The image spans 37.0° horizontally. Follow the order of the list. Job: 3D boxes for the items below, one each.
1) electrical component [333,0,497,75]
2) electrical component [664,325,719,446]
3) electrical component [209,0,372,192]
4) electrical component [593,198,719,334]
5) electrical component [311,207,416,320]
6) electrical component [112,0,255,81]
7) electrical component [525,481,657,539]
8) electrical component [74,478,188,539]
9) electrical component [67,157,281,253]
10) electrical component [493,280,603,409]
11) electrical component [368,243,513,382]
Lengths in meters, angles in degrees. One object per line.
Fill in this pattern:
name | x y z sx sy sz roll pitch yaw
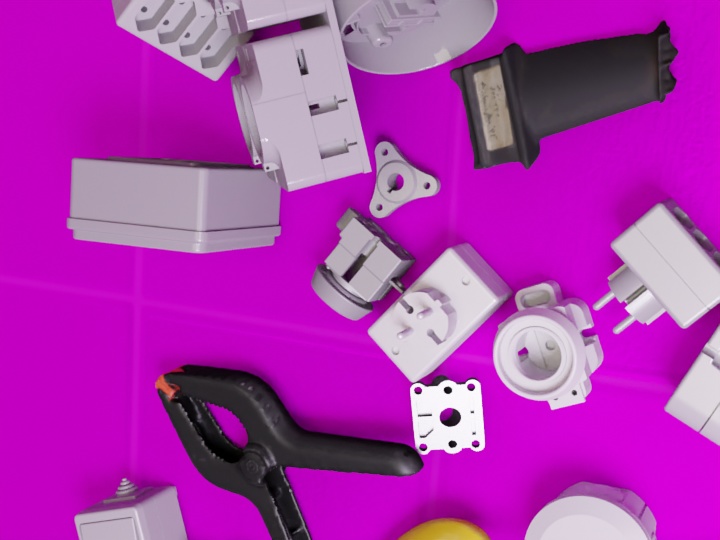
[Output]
electrical component | 0.028 -0.165 0.663 0.099 0.099 0.064 -30 78 24
electrical component | 0.229 0.056 0.625 0.059 0.054 0.095 34 109 17
electrical component | -0.054 -0.148 0.669 0.060 0.105 0.186 -16 103 -9
electrical component | 0.175 0.007 0.645 0.077 0.047 0.065 -43 79 23
electrical component | 0.000 0.000 0.724 0.066 0.048 0.055 43 103 13
electrical component | -0.125 -0.185 0.744 0.047 0.083 0.075 -46 40 22
electrical component | 0.148 0.175 0.678 0.080 0.051 0.080 3 98 24
electrical component | -0.174 0.208 0.820 0.062 0.061 0.096 -13 92 25
electrical component | -0.124 -0.047 0.738 0.109 0.109 0.056 7 97 23
electrical component | 0.116 0.049 0.672 0.058 0.057 0.078 -18 89 25
electrical component | 0.045 0.030 0.691 0.047 0.076 0.083 48 112 11
